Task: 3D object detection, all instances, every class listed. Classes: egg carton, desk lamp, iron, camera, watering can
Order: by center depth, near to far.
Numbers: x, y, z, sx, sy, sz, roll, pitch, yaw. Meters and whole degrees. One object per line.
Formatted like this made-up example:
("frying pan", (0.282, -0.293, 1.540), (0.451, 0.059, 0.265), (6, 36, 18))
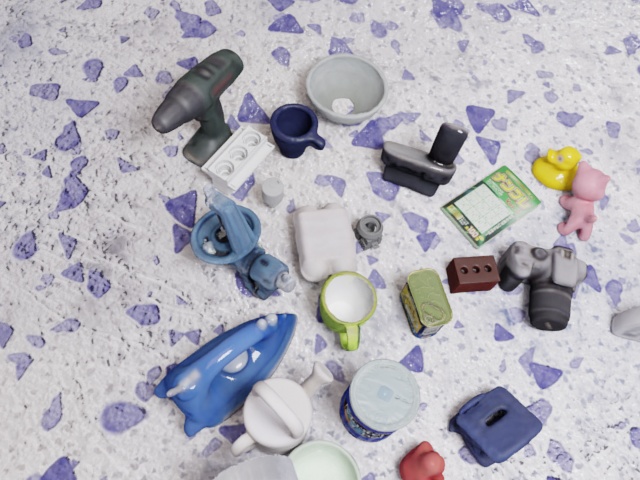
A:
("desk lamp", (-0.068, 0.399, 0.750), (0.118, 0.213, 0.203), (-15, 67, -12))
("watering can", (-0.057, 0.246, 0.835), (0.101, 0.194, 0.173), (26, 65, 7))
("iron", (-0.132, 0.177, 0.890), (0.259, 0.141, 0.118), (-39, 74, -21))
("camera", (0.394, 0.081, 1.009), (0.143, 0.101, 0.137), (14, 64, 1))
("egg carton", (0.009, 0.004, 1.026), (0.107, 0.069, 0.150), (-7, 65, -9))

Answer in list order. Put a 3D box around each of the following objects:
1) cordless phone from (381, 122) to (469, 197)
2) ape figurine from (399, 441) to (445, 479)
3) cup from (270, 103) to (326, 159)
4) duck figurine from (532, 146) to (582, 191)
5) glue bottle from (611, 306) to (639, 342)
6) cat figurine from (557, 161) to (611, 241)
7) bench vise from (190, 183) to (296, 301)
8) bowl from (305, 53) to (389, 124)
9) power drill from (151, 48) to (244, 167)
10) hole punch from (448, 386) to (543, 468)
("cordless phone", (0.194, -0.174, 1.064), (0.147, 0.185, 0.094), (16, 64, 3))
("ape figurine", (0.163, 0.344, 0.866), (0.076, 0.092, 0.078), (7, 64, -2))
("cup", (-0.040, -0.194, 1.101), (0.117, 0.095, 0.092), (35, 66, 11))
("duck figurine", (0.486, -0.149, 1.136), (0.104, 0.086, 0.077), (20, 64, 5))
("glue bottle", (0.569, 0.129, 0.963), (0.078, 0.173, 0.037), (15, 64, 2))
("cat figurine", (0.507, -0.080, 1.087), (0.067, 0.118, 0.128), (11, 64, 0))
("bench vise", (-0.121, -0.005, 0.934), (0.207, 0.220, 0.121), (20, 64, 5))
("bowl", (0.052, -0.295, 1.170), (0.167, 0.075, 0.167), (2, 64, -4))
("power drill", (-0.213, -0.227, 1.037), (0.075, 0.208, 0.230), (26, 65, 7))
("hole punch", (0.274, 0.291, 0.902), (0.109, 0.091, 0.101), (-30, 71, -18))
